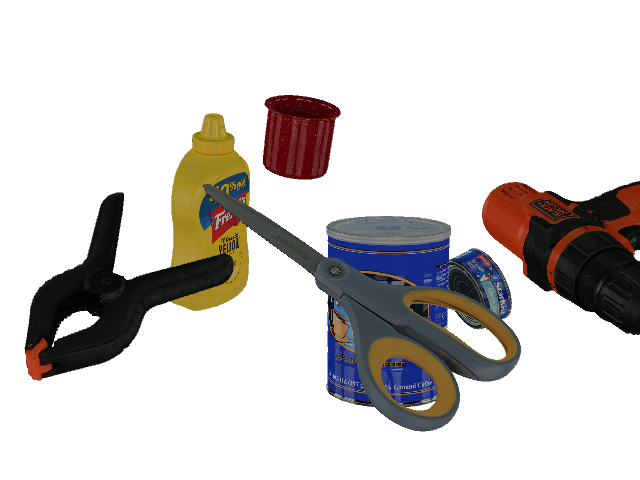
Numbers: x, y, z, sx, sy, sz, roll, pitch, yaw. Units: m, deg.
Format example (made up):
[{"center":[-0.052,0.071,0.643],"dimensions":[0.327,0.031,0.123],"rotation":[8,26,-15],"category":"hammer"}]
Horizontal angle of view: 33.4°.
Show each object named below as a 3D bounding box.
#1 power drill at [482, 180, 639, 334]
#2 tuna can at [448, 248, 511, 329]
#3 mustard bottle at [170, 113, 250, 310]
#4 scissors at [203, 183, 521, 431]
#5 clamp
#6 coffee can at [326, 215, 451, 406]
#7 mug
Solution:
[{"center":[0.230,-0.005,0.735],"dimensions":[0.187,0.057,0.185],"rotation":[-11,29,-19],"category":"power drill"},{"center":[0.172,0.054,1.181],"dimensions":[0.033,0.086,0.086],"rotation":[-24,9,-20],"category":"tuna can"},{"center":[-0.108,-0.032,1.063],"dimensions":[0.058,0.192,0.096],"rotation":[18,27,31],"category":"mustard bottle"},{"center":[0.006,0.036,0.570],"dimensions":[0.202,0.096,0.016],"rotation":[22,-40,11],"category":"scissors"},{"center":[-0.162,0.031,0.791],"dimensions":[0.120,0.039,0.171],"rotation":[33,50,26],"category":"clamp"},{"center":[0.056,0.056,0.890],"dimensions":[0.103,0.140,0.103],"rotation":[0,10,0],"category":"coffee can"},{"center":[-0.021,-0.129,1.315],"dimensions":[0.093,0.081,0.117],"rotation":[18,25,21],"category":"mug"}]
